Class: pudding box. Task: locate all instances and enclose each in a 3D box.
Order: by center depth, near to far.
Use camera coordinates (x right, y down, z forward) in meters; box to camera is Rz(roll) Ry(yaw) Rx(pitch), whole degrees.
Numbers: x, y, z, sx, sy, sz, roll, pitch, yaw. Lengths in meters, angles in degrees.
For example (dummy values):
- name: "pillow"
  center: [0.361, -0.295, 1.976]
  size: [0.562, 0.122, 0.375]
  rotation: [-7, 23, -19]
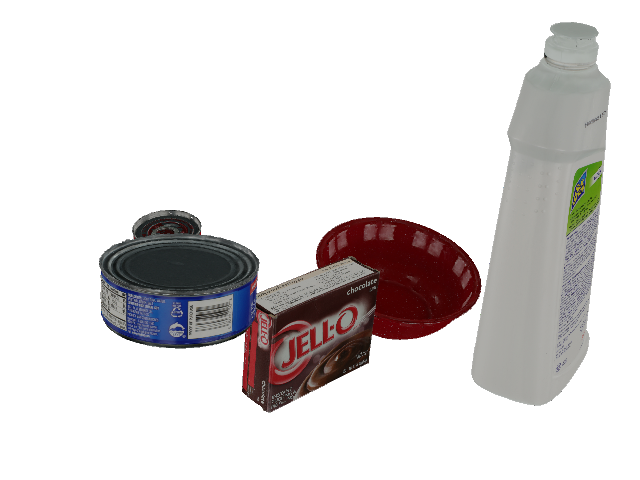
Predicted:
- name: "pudding box"
  center: [-0.008, 0.071, 0.833]
  size: [0.113, 0.090, 0.039]
  rotation: [-23, 41, -39]

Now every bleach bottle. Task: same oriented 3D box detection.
- name: "bleach bottle"
  center: [0.150, -0.019, 0.695]
  size: [0.068, 0.251, 0.102]
  rotation: [17, 34, 25]

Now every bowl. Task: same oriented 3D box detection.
- name: "bowl"
  center: [0.071, 0.046, 1.035]
  size: [0.162, 0.055, 0.162]
  rotation: [8, 36, -6]

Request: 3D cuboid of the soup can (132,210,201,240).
- name: "soup can"
  center: [-0.152, 0.030, 1.078]
  size: [0.068, 0.102, 0.068]
  rotation: [0, 31, 0]

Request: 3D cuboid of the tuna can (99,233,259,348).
- name: "tuna can"
  center: [-0.076, 0.026, 0.580]
  size: [0.086, 0.034, 0.086]
  rotation: [3, 20, -1]
